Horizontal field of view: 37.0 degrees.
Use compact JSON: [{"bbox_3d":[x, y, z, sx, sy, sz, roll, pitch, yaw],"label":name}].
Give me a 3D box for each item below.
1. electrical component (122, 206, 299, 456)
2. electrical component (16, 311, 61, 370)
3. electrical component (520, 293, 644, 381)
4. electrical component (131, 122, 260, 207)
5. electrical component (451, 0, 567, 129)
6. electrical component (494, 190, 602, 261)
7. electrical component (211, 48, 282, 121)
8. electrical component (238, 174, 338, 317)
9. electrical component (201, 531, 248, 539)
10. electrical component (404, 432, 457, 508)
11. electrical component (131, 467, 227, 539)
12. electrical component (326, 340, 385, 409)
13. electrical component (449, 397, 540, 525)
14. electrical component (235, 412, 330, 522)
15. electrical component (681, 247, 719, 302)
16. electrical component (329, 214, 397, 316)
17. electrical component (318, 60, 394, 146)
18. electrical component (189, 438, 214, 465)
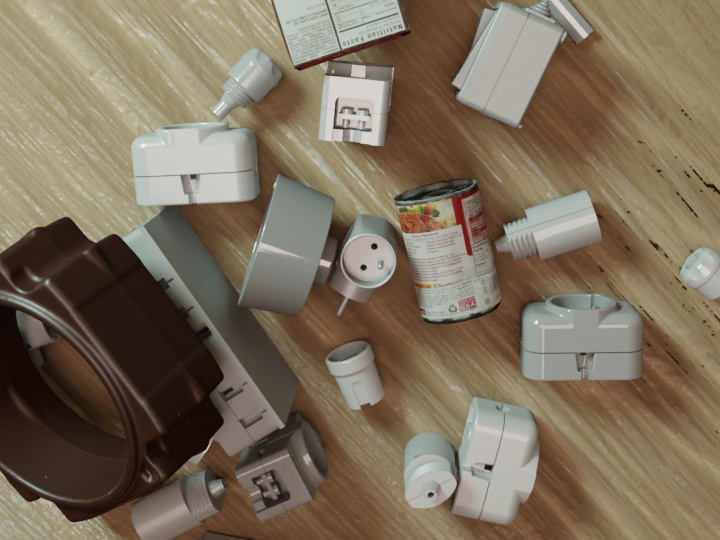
[{"bbox_3d":[-0.131,0.047,0.863,0.060,0.105,0.186,-32,99,10],"label":"electrical component"},{"bbox_3d":[-0.291,0.065,0.906,0.077,0.043,0.079,-14,102,6],"label":"electrical component"},{"bbox_3d":[0.179,0.054,0.875,0.095,0.053,0.059,-1,103,3],"label":"electrical component"},{"bbox_3d":[-0.131,-0.086,0.858,0.095,0.053,0.059,-3,103,4],"label":"electrical component"},{"bbox_3d":[0.113,-0.165,0.823,0.061,0.061,0.096,24,103,-3],"label":"electrical component"},{"bbox_3d":[0.148,-0.031,0.862,0.081,0.043,0.043,-18,102,7],"label":"electrical component"},{"bbox_3d":[-0.092,-0.144,0.848,0.035,0.035,0.061,44,89,-7],"label":"electrical component"},{"bbox_3d":[-0.052,-0.015,0.846,0.060,0.108,0.108,17,103,-7],"label":"electrical component"},{"bbox_3d":[-0.100,0.276,0.937,0.096,0.061,0.061,11,103,0],"label":"electrical component"},{"bbox_3d":[0.058,0.170,0.894,0.043,0.081,0.043,1,103,3],"label":"electrical component"},{"bbox_3d":[-0.152,0.203,0.932,0.081,0.043,0.043,-28,100,9],"label":"electrical component"},{"bbox_3d":[-0.003,0.088,0.900,0.040,0.040,0.046,-19,107,7],"label":"electrical component"},{"bbox_3d":[0.115,0.161,0.903,0.059,0.053,0.095,13,103,0],"label":"electrical component"},{"bbox_3d":[-0.062,0.160,0.893,0.056,0.089,0.050,-25,101,8],"label":"electrical component"},{"bbox_3d":[0.292,0.011,0.870,0.061,0.035,0.035,36,102,-8],"label":"electrical component"},{"bbox_3d":[0.000,0.000,0.860,0.043,0.077,0.079,26,103,-4],"label":"electrical component"},{"bbox_3d":[-0.002,-0.130,0.823,0.050,0.089,0.055,6,103,1],"label":"electrical component"},{"bbox_3d":[-0.163,0.127,0.914,0.081,0.043,0.043,32,103,-5],"label":"electrical component"}]
